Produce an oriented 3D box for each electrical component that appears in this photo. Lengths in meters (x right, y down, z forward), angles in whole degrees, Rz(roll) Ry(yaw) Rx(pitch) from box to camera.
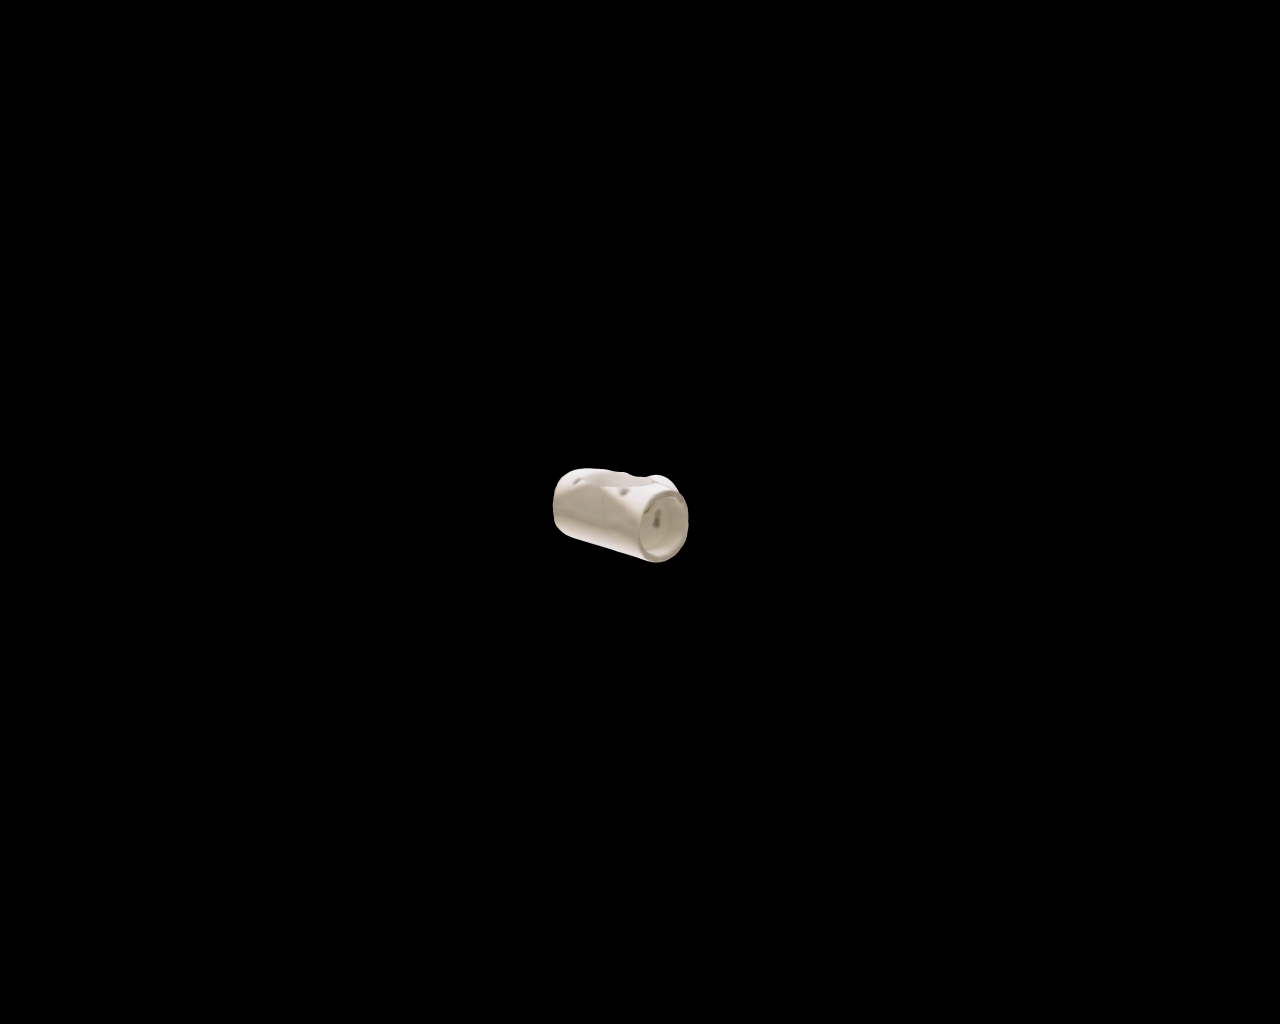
[{"bbox_3d":[0.001,-0.003,0.650,0.079,0.044,0.077,-14,20,-42],"label":"electrical component"}]
